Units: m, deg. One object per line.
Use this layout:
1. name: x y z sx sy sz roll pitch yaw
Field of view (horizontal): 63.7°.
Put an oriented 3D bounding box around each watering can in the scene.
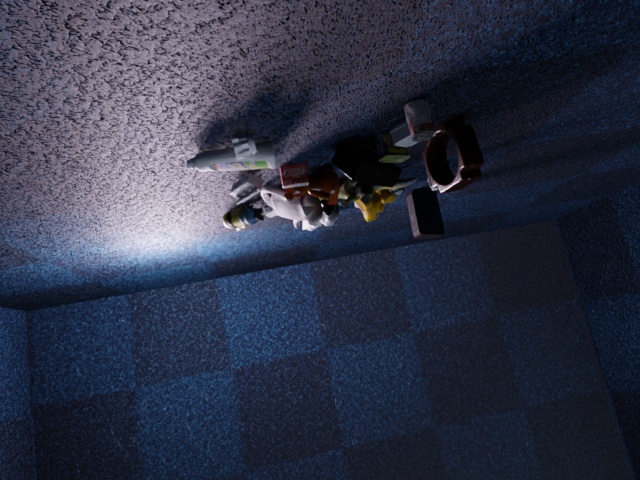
1. watering can: -0.086 -0.117 1.975 0.225 0.105 0.342 10 161 30

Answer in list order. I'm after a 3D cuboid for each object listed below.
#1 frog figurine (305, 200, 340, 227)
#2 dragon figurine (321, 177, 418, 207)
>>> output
1. frog figurine: 0.007 -0.109 2.161 0.124 0.138 0.156 -37 165 -39
2. dragon figurine: 0.159 -0.204 2.041 0.411 0.122 0.243 -7 -175 -12
